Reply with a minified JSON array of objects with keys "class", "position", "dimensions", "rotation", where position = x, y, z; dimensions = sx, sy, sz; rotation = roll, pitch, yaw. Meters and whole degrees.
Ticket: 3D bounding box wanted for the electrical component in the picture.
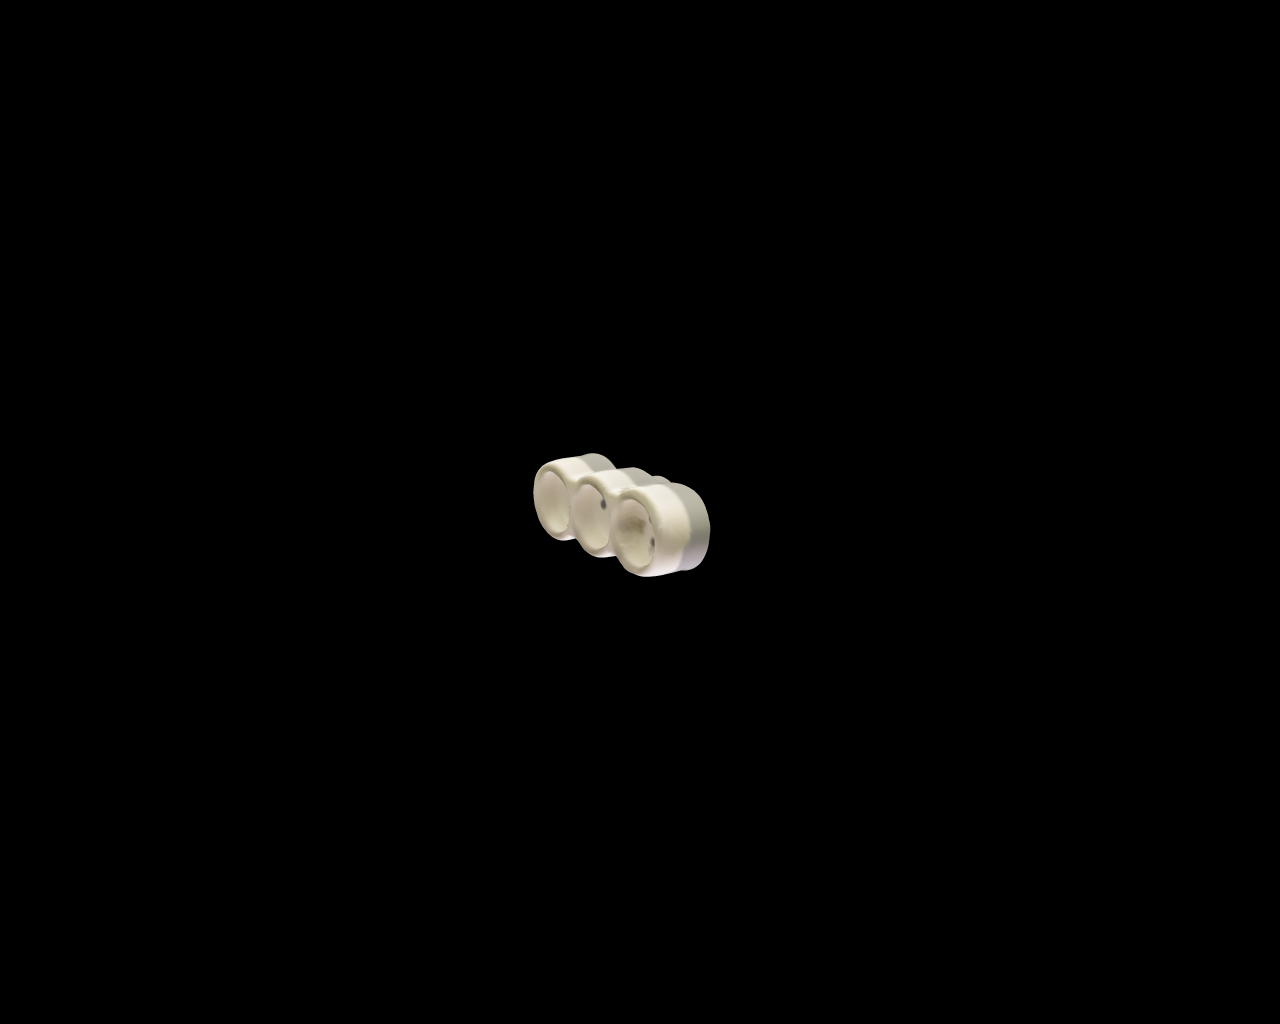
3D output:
[{"class":"electrical component","position":[0.001,-0.003,0.650],"dimensions":[0.074,0.052,0.138],"rotation":[-11,19,-34]}]
